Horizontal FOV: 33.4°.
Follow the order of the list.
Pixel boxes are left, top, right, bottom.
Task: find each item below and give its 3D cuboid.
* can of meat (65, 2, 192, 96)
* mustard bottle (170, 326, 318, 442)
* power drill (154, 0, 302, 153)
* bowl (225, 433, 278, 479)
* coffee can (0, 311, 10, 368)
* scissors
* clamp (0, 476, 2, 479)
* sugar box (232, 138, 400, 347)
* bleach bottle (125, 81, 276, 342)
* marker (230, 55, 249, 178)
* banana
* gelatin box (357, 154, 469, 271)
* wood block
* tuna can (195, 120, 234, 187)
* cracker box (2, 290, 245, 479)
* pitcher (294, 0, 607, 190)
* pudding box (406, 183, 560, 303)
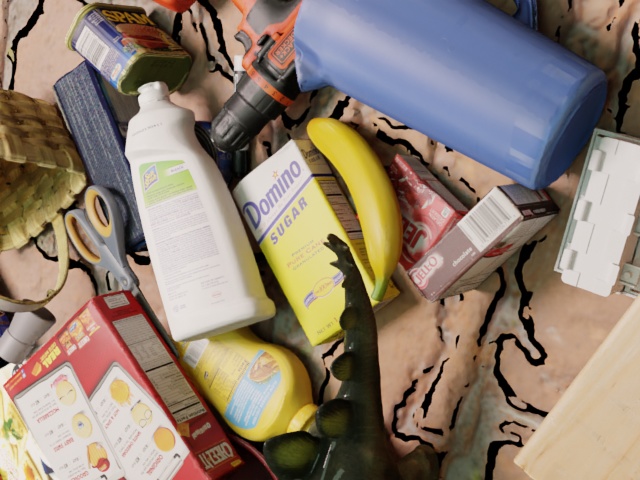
[{"bbox_3d":[-0.190,-0.190,1.076,0.084,0.101,0.057,43,116,19],"label":"can of meat"},{"bbox_3d":[-0.066,0.142,1.051,0.192,0.058,0.096,34,100,26],"label":"mustard bottle"},{"bbox_3d":[-0.080,-0.201,1.015,0.184,0.057,0.188,-47,71,11],"label":"power drill"},{"bbox_3d":[-0.083,0.267,1.076,0.162,0.055,0.162,3,96,32],"label":"bowl"},{"bbox_3d":[-0.422,0.095,1.249,0.103,0.102,0.140,-40,74,29],"label":"coffee can"},{"bbox_3d":[-0.192,0.022,1.074,0.202,0.016,0.096,41,128,27],"label":"scissors"},{"bbox_3d":[-0.420,0.356,1.310,0.172,0.039,0.120,-43,74,28],"label":"clamp"},{"bbox_3d":[-0.007,0.001,1.009,0.093,0.048,0.176,-38,76,29],"label":"sugar box"},{"bbox_3d":[-0.124,-0.034,1.028,0.103,0.068,0.251,-18,81,14],"label":"bleach bottle"},{"bbox_3d":[-0.078,-0.122,1.058,0.020,0.020,0.121,7,99,32],"label":"marker"},{"bbox_3d":[0.034,-0.046,0.951,0.070,0.037,0.198,-41,54,35],"label":"banana"},{"bbox_3d":[0.082,-0.021,0.948,0.089,0.030,0.073,50,119,35],"label":"gelatin box"},{"bbox_3d":[0.255,0.116,0.826,0.090,0.090,0.206,41,115,23],"label":"wood block"},{"bbox_3d":[-0.129,-0.079,1.085,0.086,0.033,0.086,4,97,32],"label":"tuna can"},{"bbox_3d":[-0.197,0.182,1.057,0.164,0.072,0.214,-42,77,27],"label":"cracker box"},{"bbox_3d":[0.113,-0.152,0.879,0.243,0.144,0.149,33,123,22],"label":"pitcher"},{"bbox_3d":[0.136,0.001,0.891,0.114,0.089,0.039,-44,73,28],"label":"pudding box"}]
